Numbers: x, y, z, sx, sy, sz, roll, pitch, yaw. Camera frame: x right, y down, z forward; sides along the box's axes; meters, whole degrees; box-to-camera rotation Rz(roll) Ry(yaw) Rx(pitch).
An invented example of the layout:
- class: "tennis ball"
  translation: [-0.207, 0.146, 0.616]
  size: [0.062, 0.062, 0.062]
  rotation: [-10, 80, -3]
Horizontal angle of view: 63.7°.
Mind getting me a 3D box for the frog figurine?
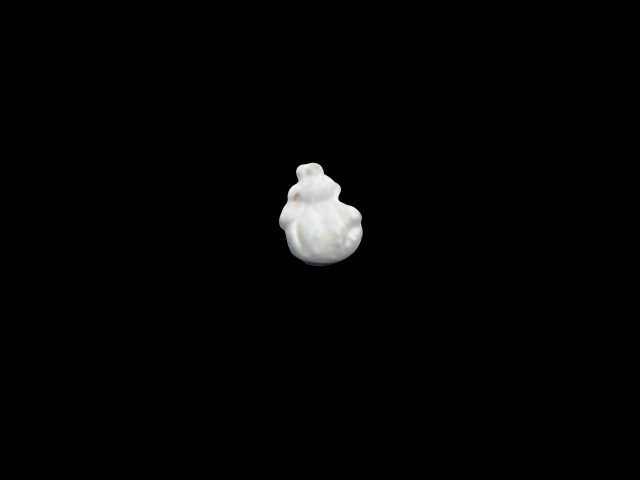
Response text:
- class: "frog figurine"
  translation: [0.003, -0.043, 0.850]
  size: [0.137, 0.156, 0.125]
  rotation: [8, 33, 13]
